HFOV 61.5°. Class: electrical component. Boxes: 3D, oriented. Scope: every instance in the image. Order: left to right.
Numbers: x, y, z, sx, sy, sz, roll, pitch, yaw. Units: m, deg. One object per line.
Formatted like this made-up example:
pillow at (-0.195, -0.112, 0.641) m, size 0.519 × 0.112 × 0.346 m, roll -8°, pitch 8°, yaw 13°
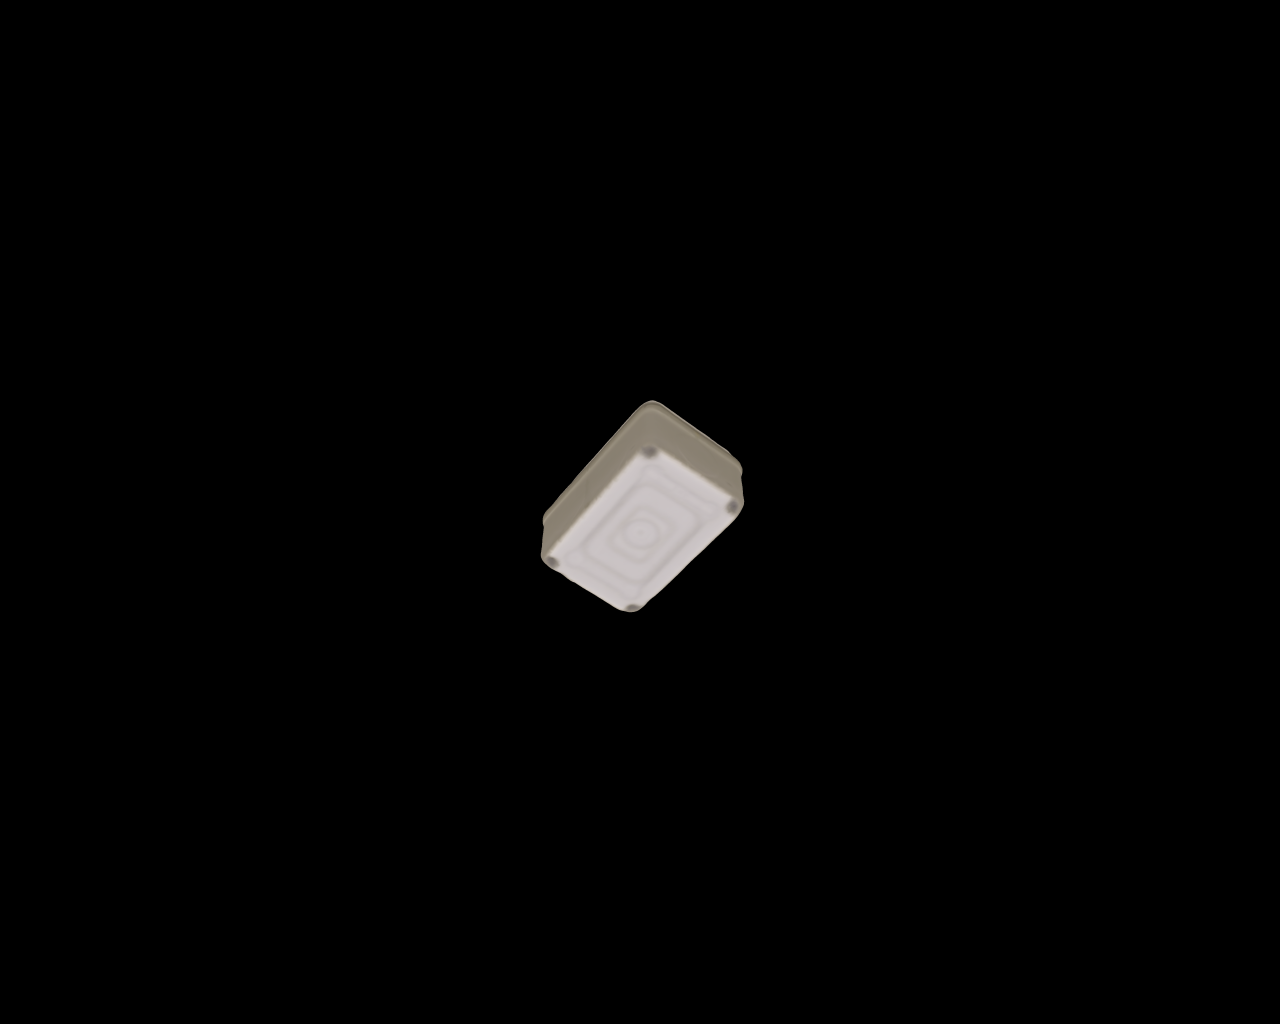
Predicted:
electrical component at (0.001, -0.003, 0.650) m, size 0.078 × 0.113 × 0.057 m, roll 33°, pitch 28°, yaw -20°
